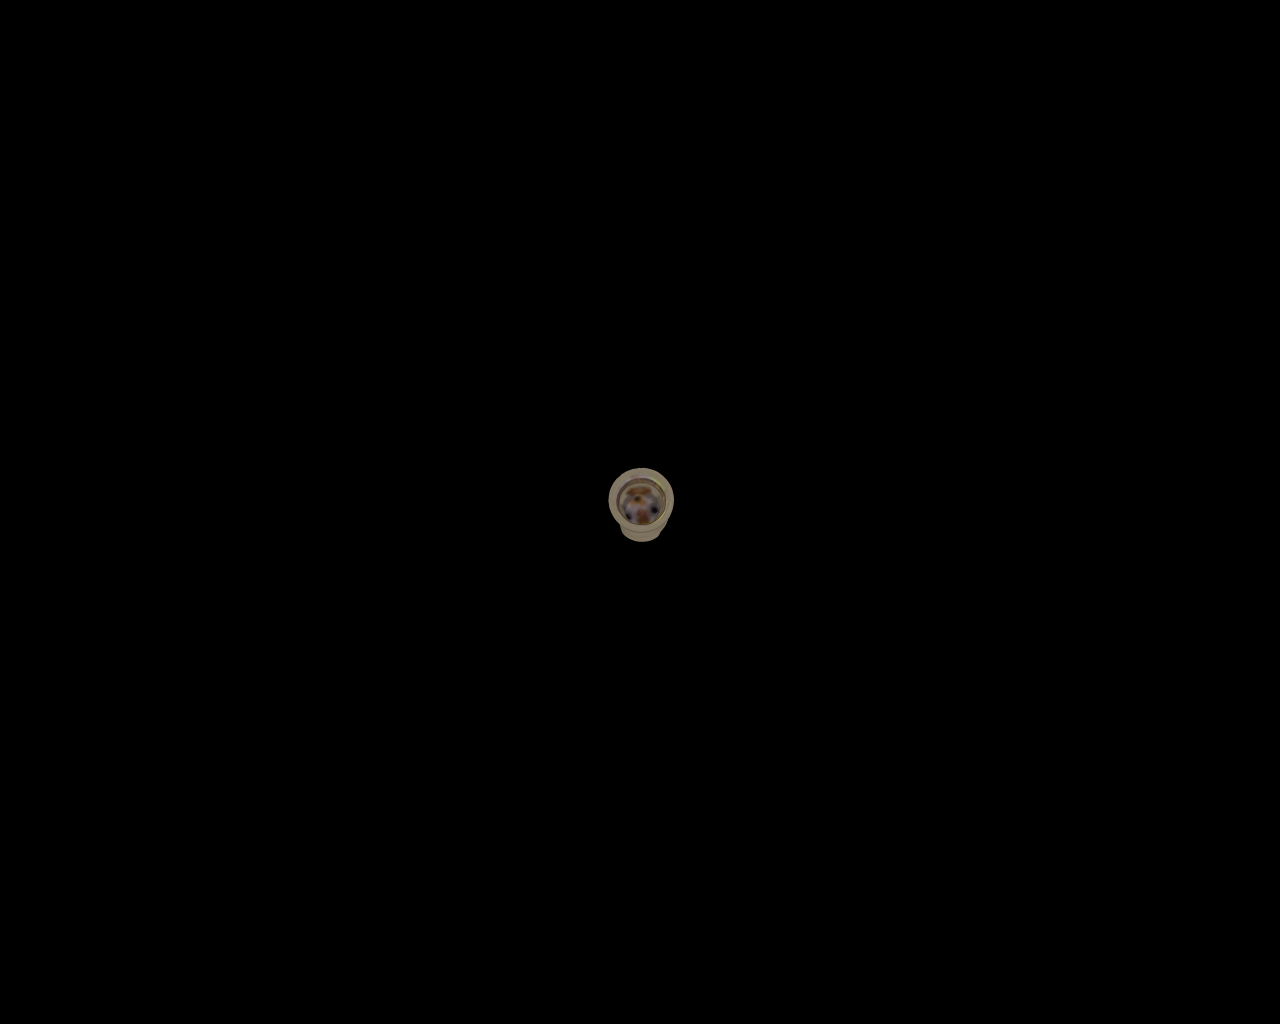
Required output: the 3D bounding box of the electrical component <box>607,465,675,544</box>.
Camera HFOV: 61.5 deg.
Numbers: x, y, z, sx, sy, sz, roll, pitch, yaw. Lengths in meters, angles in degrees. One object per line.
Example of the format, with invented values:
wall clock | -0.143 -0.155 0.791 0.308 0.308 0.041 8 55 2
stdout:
electrical component | 0.001 -0.003 0.650 0.040 0.040 0.046 0 -16 0
